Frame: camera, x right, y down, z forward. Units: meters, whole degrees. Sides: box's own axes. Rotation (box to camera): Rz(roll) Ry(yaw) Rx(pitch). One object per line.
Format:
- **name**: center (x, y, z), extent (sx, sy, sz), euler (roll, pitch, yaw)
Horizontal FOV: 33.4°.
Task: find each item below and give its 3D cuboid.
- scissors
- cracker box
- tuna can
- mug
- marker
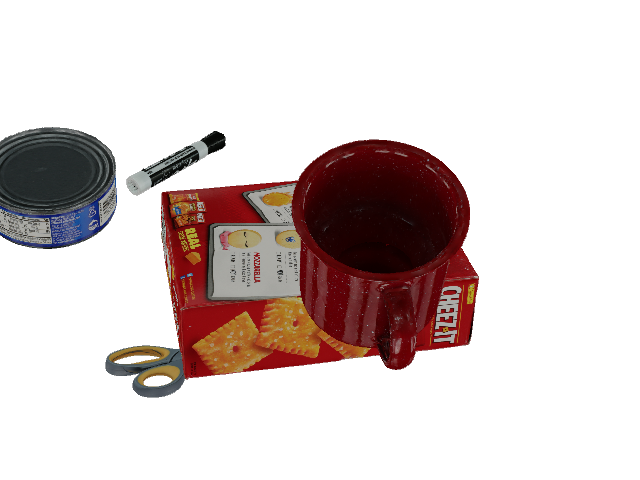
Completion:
- **scissors**: center (-0.130, 0.133, 1.161), extent (0.201, 0.016, 0.096), euler (-4, 28, -22)
- **cracker box**: center (-0.009, 0.021, 0.816), extent (0.213, 0.072, 0.164), euler (-5, 33, -11)
- **tuna can**: center (-0.174, -0.034, 0.688), extent (0.086, 0.034, 0.086), euler (3, 42, -3)
- **mug**: center (0.032, 0.016, 0.577), extent (0.093, 0.117, 0.081), euler (-9, -35, -9)
- **marker**: center (-0.135, -0.076, 1.017), extent (0.020, 0.020, 0.120), euler (0, 26, 44)
